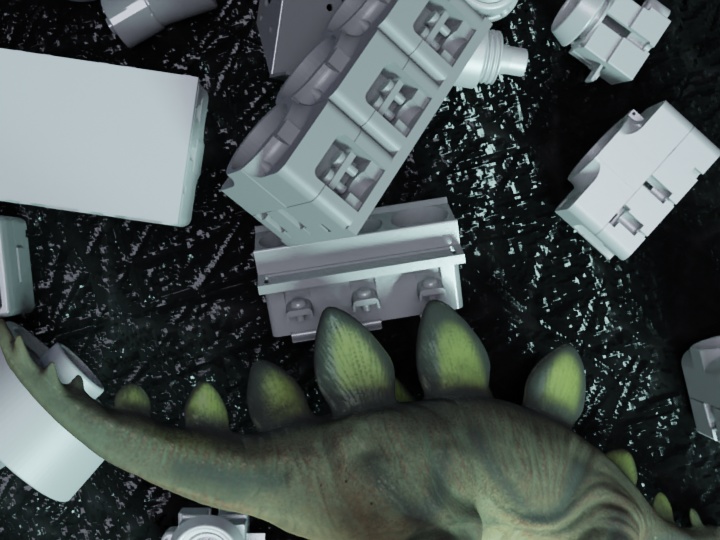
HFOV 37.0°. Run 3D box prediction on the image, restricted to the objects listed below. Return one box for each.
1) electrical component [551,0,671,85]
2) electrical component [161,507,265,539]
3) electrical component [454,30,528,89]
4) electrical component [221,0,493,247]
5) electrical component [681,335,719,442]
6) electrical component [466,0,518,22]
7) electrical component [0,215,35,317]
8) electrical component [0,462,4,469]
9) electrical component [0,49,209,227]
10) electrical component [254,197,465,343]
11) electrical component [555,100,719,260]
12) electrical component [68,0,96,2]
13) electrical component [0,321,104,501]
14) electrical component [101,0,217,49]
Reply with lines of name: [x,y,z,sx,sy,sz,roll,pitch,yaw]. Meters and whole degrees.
electrical component: [0.155,-0.152,0.677,0.055,0.048,0.066,33,90,-9]
electrical component: [-0.093,0.172,0.670,0.066,0.055,0.048,0,91,-1]
electrical component: [0.074,-0.135,0.676,0.062,0.048,0.048,8,91,-8]
electrical component: [-0.006,-0.093,0.604,0.062,0.089,0.150,39,71,-20]
electrical component: [0.236,0.070,0.655,0.054,0.095,0.059,-13,91,-1]
electrical component: [0.080,-0.182,0.666,0.048,0.062,0.048,0,91,-1]
electrical component: [-0.258,0.002,0.662,0.096,0.061,0.061,-6,91,-1]
electrical component: [-0.283,0.117,0.665,0.113,0.057,0.078,-31,91,-1]
electrical component: [-0.176,-0.081,0.662,0.150,0.062,0.089,8,91,-1]
electrical component: [0.000,0.000,0.665,0.121,0.078,0.063,-9,113,-1]
electrical component: [0.170,-0.058,0.675,0.056,0.050,0.089,42,90,-2]
electrical component: [-0.177,-0.211,0.666,0.080,0.051,0.080,0,91,-1]
electrical component: [-0.190,0.078,0.644,0.060,0.108,0.108,-43,91,-7]
electrical component: [-0.128,-0.168,0.674,0.065,0.044,0.044,-29,91,4]
